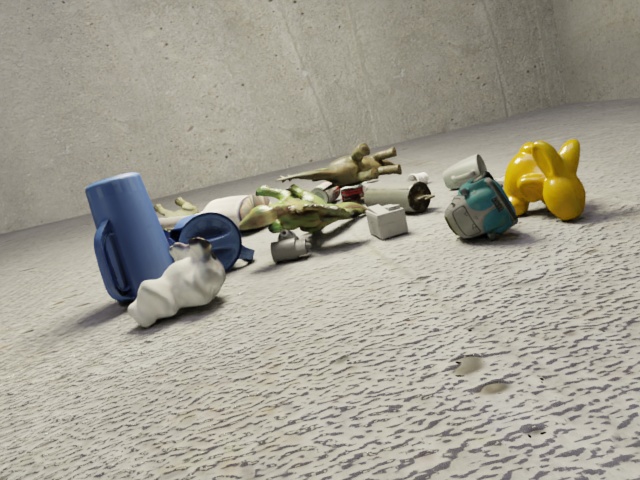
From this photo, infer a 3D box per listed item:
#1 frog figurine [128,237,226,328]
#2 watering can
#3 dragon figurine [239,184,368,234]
[{"bbox_3d":[-0.241,0.087,0.884,0.137,0.120,0.163,4,55,30],"label":"frog figurine"},{"bbox_3d":[-0.275,-0.067,1.459,0.223,0.104,0.350,-6,6,28],"label":"watering can"},{"bbox_3d":[0.004,-0.058,1.157,0.411,0.121,0.244,-5,11,-29],"label":"dragon figurine"}]
